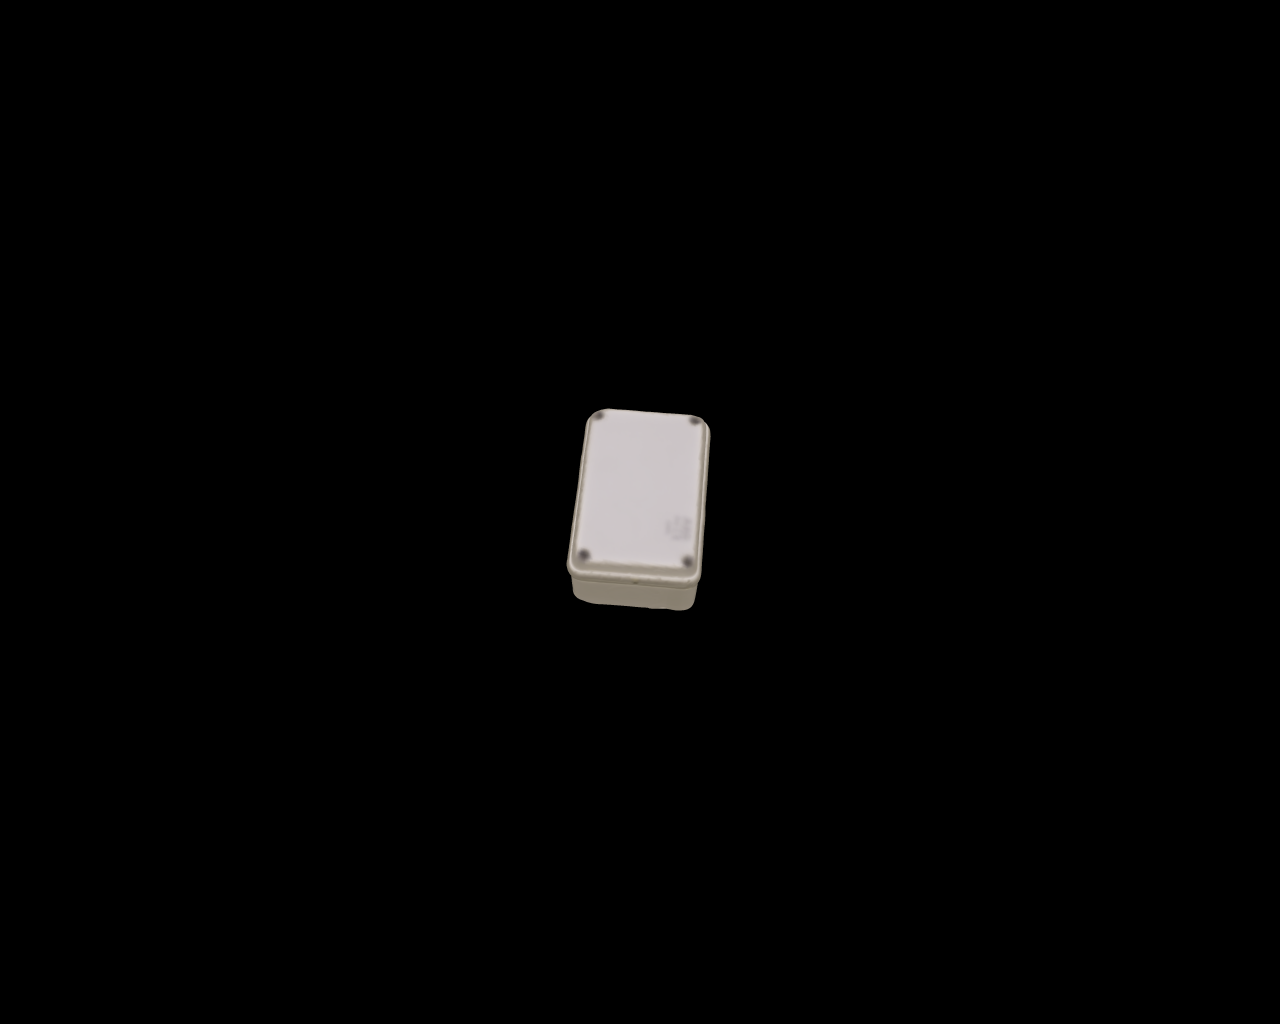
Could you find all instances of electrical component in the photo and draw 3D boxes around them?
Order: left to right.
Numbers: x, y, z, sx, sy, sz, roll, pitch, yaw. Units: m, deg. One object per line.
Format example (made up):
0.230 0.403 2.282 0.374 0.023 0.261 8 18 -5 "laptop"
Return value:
0.001 -0.003 0.650 0.078 0.113 0.057 4 -28 2 "electrical component"
